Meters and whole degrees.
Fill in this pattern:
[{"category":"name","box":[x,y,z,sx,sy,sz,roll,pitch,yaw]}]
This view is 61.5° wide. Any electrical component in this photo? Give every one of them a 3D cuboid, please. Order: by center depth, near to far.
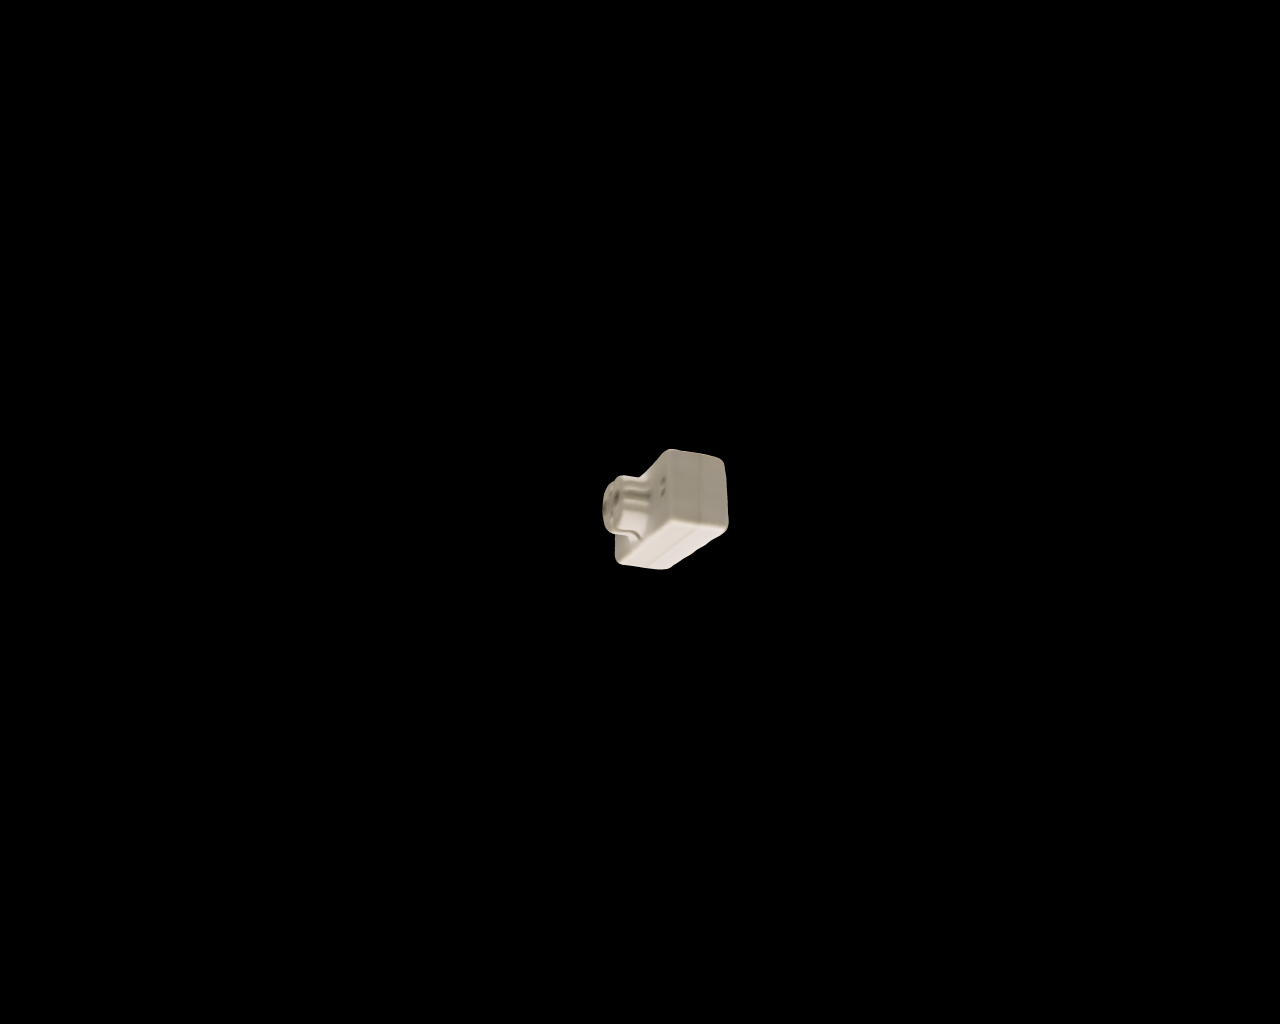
[{"category":"electrical component","box":[0.001,-0.003,0.650,0.076,0.047,0.083,9,-24,-22]}]
